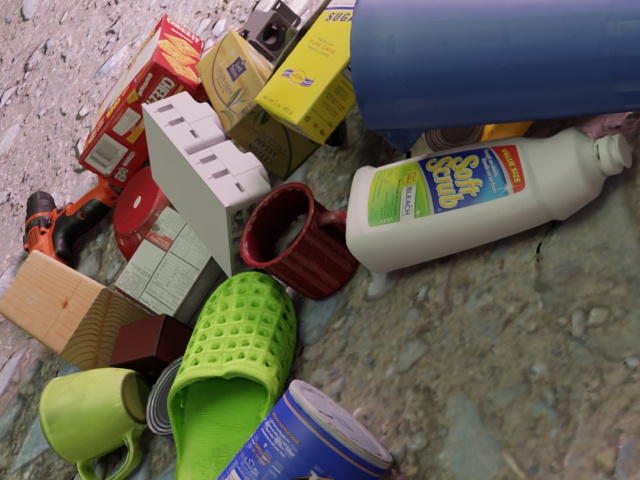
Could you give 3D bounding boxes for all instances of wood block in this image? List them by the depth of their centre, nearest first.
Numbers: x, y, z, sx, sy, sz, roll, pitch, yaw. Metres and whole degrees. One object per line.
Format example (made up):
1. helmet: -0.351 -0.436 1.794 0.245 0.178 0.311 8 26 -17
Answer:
1. wood block: -0.286 0.088 1.241 0.206 0.090 0.091 19 74 53

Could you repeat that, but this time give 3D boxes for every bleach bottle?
1. bleach bottle: 0.141 -0.046 0.908 0.251 0.068 0.102 -18 48 35

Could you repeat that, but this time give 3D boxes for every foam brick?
1. foam brick: -0.175 0.116 1.125 0.078 0.053 0.051 -18 50 40

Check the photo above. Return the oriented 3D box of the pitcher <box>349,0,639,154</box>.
1. pitcher: 0.153 -0.165 0.861 0.243 0.149 0.145 0 58 23

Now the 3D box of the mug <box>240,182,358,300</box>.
1. mug: -0.007 0.001 1.012 0.117 0.081 0.093 -21 46 36

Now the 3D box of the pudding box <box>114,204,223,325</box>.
1. pudding box: -0.158 0.029 1.165 0.090 0.039 0.113 30 86 26

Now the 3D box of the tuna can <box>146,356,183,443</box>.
1. tuna can: -0.131 0.159 1.059 0.086 0.033 0.086 -29 43 30

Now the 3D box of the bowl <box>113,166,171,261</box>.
1. bowl: -0.196 -0.035 1.261 0.162 0.055 0.162 -29 46 35

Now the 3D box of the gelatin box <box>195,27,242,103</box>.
1. gelatin box: -0.125 -0.222 1.364 0.073 0.030 0.089 -25 36 33

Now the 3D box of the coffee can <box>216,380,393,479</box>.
1. coffee can: -0.024 0.198 0.851 0.140 0.102 0.103 -51 36 2

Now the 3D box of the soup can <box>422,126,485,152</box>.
1. soup can: 0.114 -0.132 1.002 0.068 0.068 0.102 -42 38 15

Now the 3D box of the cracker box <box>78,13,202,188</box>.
1. cracker box: -0.221 -0.179 1.351 0.164 0.072 0.213 -50 19 18

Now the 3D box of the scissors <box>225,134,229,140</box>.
1. scissors: -0.109 -0.120 1.281 0.096 0.016 0.202 -46 37 9

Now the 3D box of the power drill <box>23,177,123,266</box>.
1. power drill: -0.324 -0.050 1.426 0.188 0.057 0.184 -44 40 17

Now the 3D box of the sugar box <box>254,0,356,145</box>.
1. sugar box: 0.022 -0.180 1.017 0.176 0.048 0.093 -54 37 0

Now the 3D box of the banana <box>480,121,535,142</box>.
1. banana: 0.214 -0.141 0.925 0.198 0.037 0.069 -31 41 27

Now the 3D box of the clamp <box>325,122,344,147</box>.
1. clamp: 0.021 -0.181 1.169 0.120 0.039 0.172 -46 36 8
